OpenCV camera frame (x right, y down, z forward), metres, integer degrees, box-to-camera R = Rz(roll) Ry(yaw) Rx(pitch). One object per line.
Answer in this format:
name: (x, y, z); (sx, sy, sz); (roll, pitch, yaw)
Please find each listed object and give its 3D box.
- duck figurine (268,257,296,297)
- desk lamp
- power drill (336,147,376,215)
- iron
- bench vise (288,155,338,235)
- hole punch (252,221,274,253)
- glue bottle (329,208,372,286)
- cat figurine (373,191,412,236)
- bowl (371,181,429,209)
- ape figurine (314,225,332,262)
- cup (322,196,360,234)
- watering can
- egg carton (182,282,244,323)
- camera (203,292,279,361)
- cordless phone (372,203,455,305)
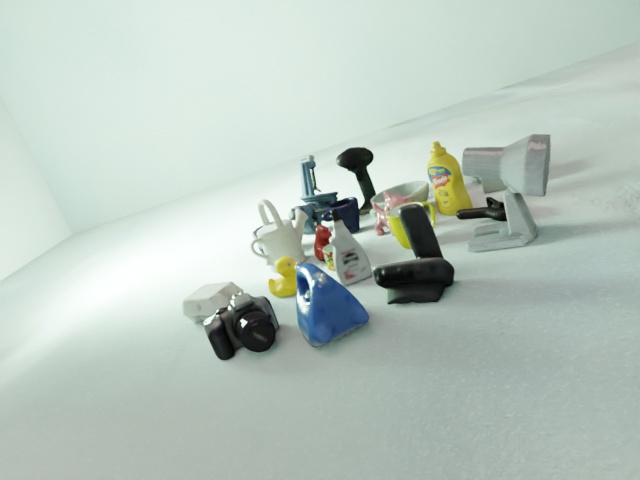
duck figurine: (-0.080, 0.082, 1.346); (0.104, 0.086, 0.077); (-16, 17, 16)
desk lamp: (0.377, -0.098, 1.152); (0.202, 0.214, 0.118); (-10, 19, 31)
power drill: (0.126, -0.189, 1.752); (0.075, 0.209, 0.230); (-13, 18, 24)
iron: (-0.007, 0.102, 1.098); (0.119, 0.141, 0.257); (-25, 17, -14)
bench vise: (-0.021, -0.139, 1.744); (0.121, 0.220, 0.208); (-12, 18, 26)
hole punch: (-0.130, -0.001, 1.663); (0.109, 0.091, 0.101); (-25, 17, -14)
glue bottle: (0.055, 0.012, 1.256); (0.078, 0.173, 0.037); (-22, 17, -6)
cat figurine: (0.184, -0.075, 1.477); (0.067, 0.118, 0.127); (-31, 20, -32)
bowl: (0.228, -0.101, 1.586); (0.167, 0.075, 0.167); (-19, 16, 6)
ape figurine: (0.013, 0.005, 1.470); (0.075, 0.092, 0.078); (-5, 23, 43)
cup: (0.065, -0.058, 1.605); (0.118, 0.095, 0.091); (-29, 18, -26)
watering can: (-0.111, -0.023, 1.526); (0.100, 0.194, 0.173); (-5, 22, 42)
egg carton: (-0.255, 0.150, 1.364); (0.149, 0.069, 0.107); (-8, 20, 35)
camera: (-0.150, 0.169, 1.124); (0.143, 0.101, 0.136); (-24, 17, -14)
cordless phone: (0.162, 0.022, 1.076); (0.147, 0.185, 0.094); (-11, 19, 28)
